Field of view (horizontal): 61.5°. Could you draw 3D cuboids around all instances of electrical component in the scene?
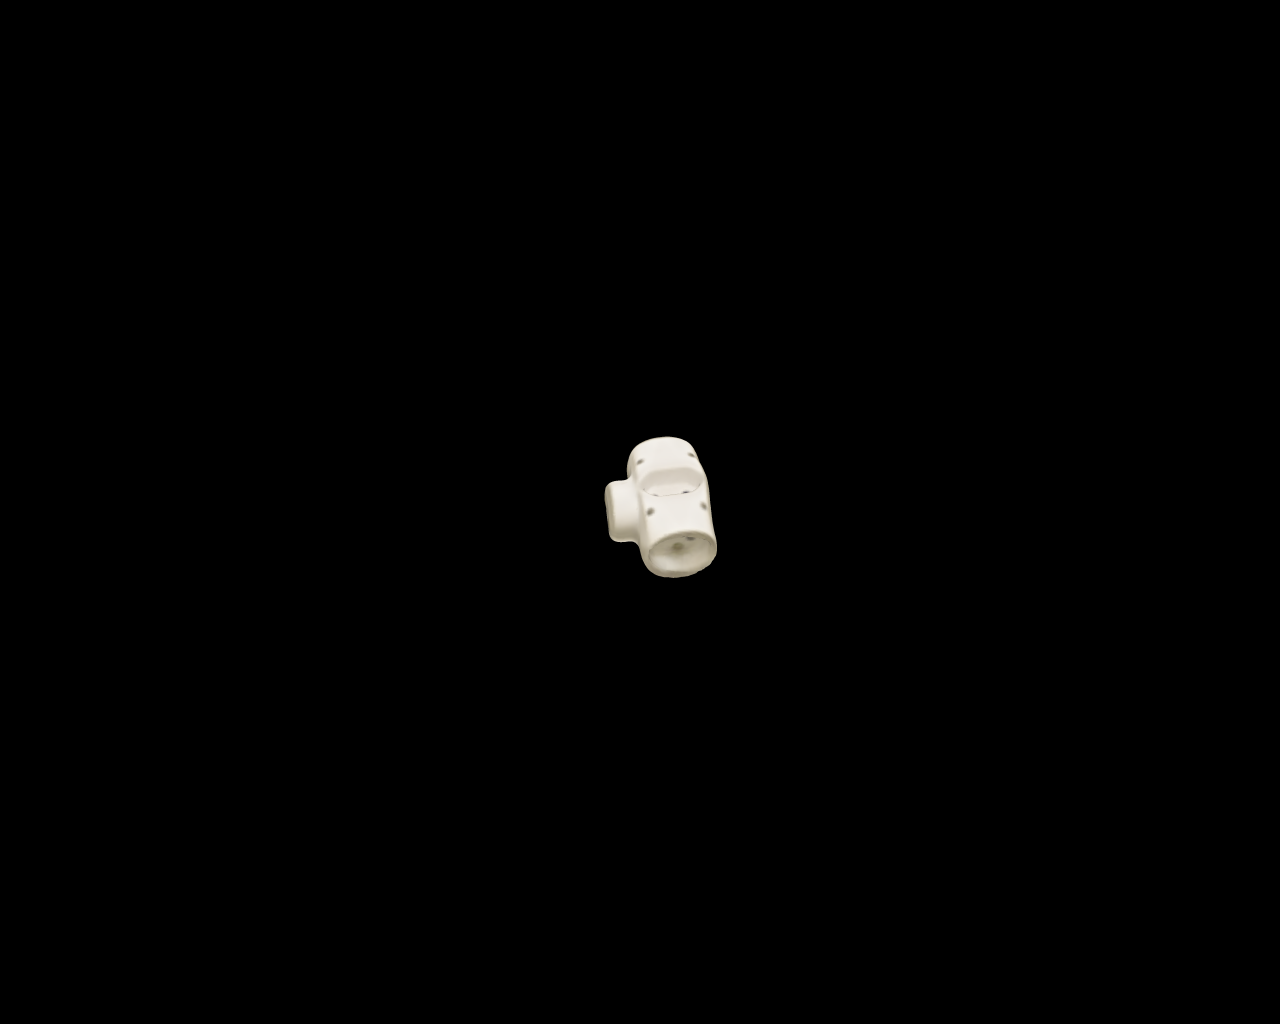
[{"bbox_3d":[0.001,-0.003,0.650,0.079,0.077,0.043,-5,-39,-4],"label":"electrical component"}]
